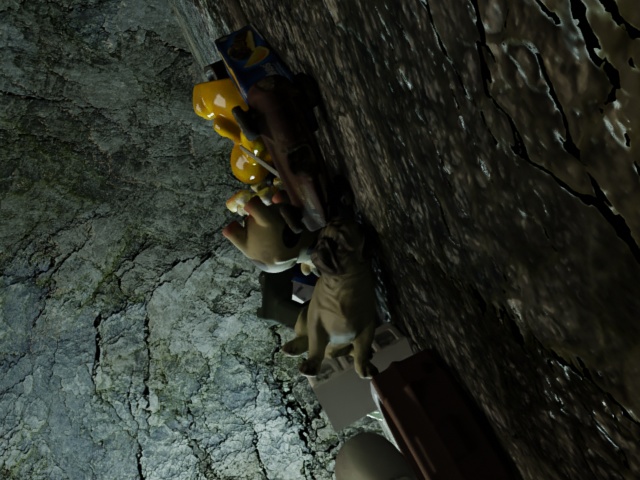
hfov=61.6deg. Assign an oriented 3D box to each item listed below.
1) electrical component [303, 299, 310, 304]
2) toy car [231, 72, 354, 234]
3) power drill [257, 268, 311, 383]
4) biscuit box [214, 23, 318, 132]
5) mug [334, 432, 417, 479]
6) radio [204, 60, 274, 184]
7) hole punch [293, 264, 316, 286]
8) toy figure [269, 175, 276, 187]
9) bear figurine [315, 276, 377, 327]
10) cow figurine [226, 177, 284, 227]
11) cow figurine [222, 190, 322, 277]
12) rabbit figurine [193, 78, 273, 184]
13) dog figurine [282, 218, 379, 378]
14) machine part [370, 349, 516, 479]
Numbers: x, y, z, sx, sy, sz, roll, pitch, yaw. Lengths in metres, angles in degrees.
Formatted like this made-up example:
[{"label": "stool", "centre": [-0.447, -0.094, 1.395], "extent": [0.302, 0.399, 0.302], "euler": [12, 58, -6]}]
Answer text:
[{"label": "electrical component", "centre": [0.024, 0.156, 1.053], "extent": [0.115, 0.134, 0.058], "euler": [60, 174, 8]}, {"label": "toy car", "centre": [-0.023, -0.087, 0.600], "extent": [0.053, 0.089, 0.201], "euler": [49, 165, 51]}, {"label": "power drill", "centre": [-0.013, 0.106, 0.875], "extent": [0.208, 0.086, 0.231], "euler": [21, 113, 40]}, {"label": "biscuit box", "centre": [-0.073, -0.200, 0.685], "extent": [0.203, 0.059, 0.062], "euler": [58, 172, 40]}, {"label": "mug", "centre": [0.061, 0.279, 0.615], "extent": [0.080, 0.109, 0.107], "euler": [70, 161, -1]}, {"label": "radio", "centre": [-0.133, -0.224, 0.990], "extent": [0.131, 0.073, 0.229], "euler": [43, 155, 63]}, {"label": "hole punch", "centre": [-0.034, 0.054, 1.078], "extent": [0.115, 0.142, 0.092], "euler": [79, -153, -57]}, {"label": "toy figure", "centre": [-0.053, -0.074, 0.989], "extent": [0.180, 0.089, 0.082], "euler": [113, 143, -71]}, {"label": "bear figurine", "centre": [0.033, 0.136, 0.945], "extent": [0.195, 0.132, 0.120], "euler": [59, 159, -7]}, {"label": "cow figurine", "centre": [-0.091, -0.050, 0.900], "extent": [0.167, 0.068, 0.098], "euler": [-1, 125, 57]}, {"label": "cow figurine", "centre": [-0.036, -0.002, 0.739], "extent": [0.127, 0.085, 0.195], "euler": [49, -162, 6]}, {"label": "rabbit figurine", "centre": [-0.106, -0.171, 0.841], "extent": [0.163, 0.122, 0.173], "euler": [20, 120, 49]}, {"label": "dog figurine", "centre": [0.023, 0.064, 0.701], "extent": [0.172, 0.121, 0.190], "euler": [-163, 78, -70]}, {"label": "machine part", "centre": [0.141, 0.238, 0.623], "extent": [0.201, 0.087, 0.201], "euler": [60, 172, 25]}]
